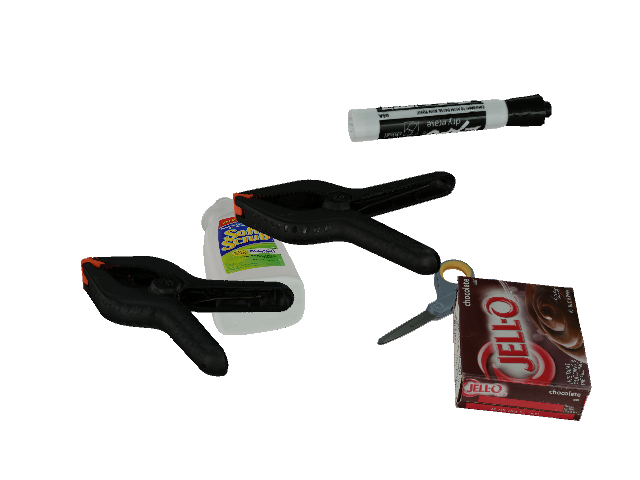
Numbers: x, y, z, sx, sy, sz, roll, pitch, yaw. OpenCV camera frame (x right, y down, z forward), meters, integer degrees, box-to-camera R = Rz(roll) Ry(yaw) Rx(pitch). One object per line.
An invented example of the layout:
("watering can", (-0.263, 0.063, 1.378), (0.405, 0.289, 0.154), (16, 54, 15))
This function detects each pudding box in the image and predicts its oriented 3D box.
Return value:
("pudding box", (0.143, 0.077, 0.781), (0.090, 0.039, 0.113), (7, 35, 0))

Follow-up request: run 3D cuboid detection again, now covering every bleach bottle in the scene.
("bleach bottle", (-0.094, 0.014, 1.209), (0.102, 0.068, 0.251), (-6, 27, -14))

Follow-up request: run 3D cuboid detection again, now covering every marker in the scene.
("marker", (0.077, -0.072, 0.626), (0.121, 0.020, 0.020), (-6, 1, -8))

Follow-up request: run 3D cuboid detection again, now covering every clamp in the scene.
("clamp", (-0.109, 0.045, 0.847), (0.172, 0.039, 0.120), (24, 29, 26))
("clamp", (0.025, -0.029, 0.994), (0.210, 0.036, 0.164), (8, 31, 16))

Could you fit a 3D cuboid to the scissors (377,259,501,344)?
("scissors", (0.120, 0.063, 1.160), (0.201, 0.016, 0.096), (-10, 40, -31))
